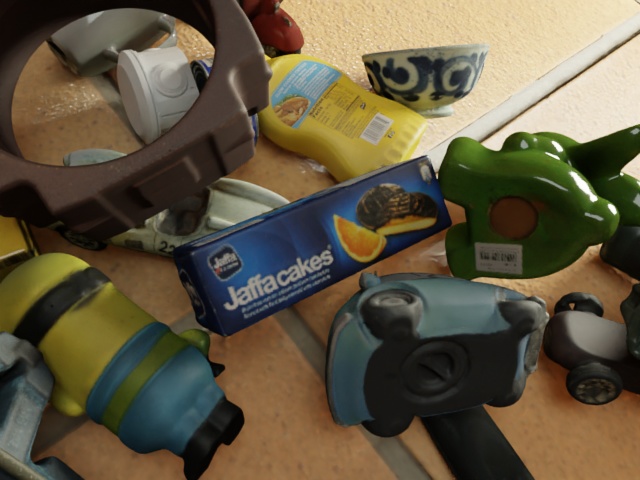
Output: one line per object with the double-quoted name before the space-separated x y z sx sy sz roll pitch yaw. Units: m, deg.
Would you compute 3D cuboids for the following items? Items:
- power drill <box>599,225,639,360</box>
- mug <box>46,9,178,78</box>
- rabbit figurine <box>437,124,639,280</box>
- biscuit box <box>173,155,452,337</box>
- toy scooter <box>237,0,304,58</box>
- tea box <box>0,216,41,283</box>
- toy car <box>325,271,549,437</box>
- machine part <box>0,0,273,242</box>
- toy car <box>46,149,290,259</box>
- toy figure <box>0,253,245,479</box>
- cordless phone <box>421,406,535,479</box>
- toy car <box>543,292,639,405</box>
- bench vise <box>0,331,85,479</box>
"power drill" 0.328 0.054 0.409 0.232 0.085 0.207 34 36 27
"mug" -0.194 -0.196 0.503 0.109 0.080 0.107 43 75 7
"rabbit figurine" 0.191 -0.054 0.458 0.159 0.121 0.170 -6 24 33
"biscuit box" -0.001 -0.001 0.392 0.203 0.059 0.062 -24 98 -25
"toy scooter" -0.084 -0.256 0.518 0.184 0.135 0.075 40 65 13
"tea box" -0.281 -0.025 0.397 0.098 0.068 0.170 -24 67 -21
"toy car" 0.075 0.066 0.394 0.162 0.109 0.103 -8 28 -11
"machine part" -0.151 -0.116 0.377 0.201 0.087 0.201 -31 80 -9
"toy car" -0.122 -0.021 0.431 0.202 0.056 0.073 13 61 -4
"toy figure" -0.133 0.078 0.357 0.180 0.089 0.082 31 21 11
"cordless phone" 0.102 0.191 0.360 0.147 0.088 0.184 -22 57 -20
"toy car" 0.280 0.108 0.439 0.202 0.053 0.089 17 40 -3
"bench vise" -0.177 0.155 0.232 0.129 0.223 0.241 -19 24 12
